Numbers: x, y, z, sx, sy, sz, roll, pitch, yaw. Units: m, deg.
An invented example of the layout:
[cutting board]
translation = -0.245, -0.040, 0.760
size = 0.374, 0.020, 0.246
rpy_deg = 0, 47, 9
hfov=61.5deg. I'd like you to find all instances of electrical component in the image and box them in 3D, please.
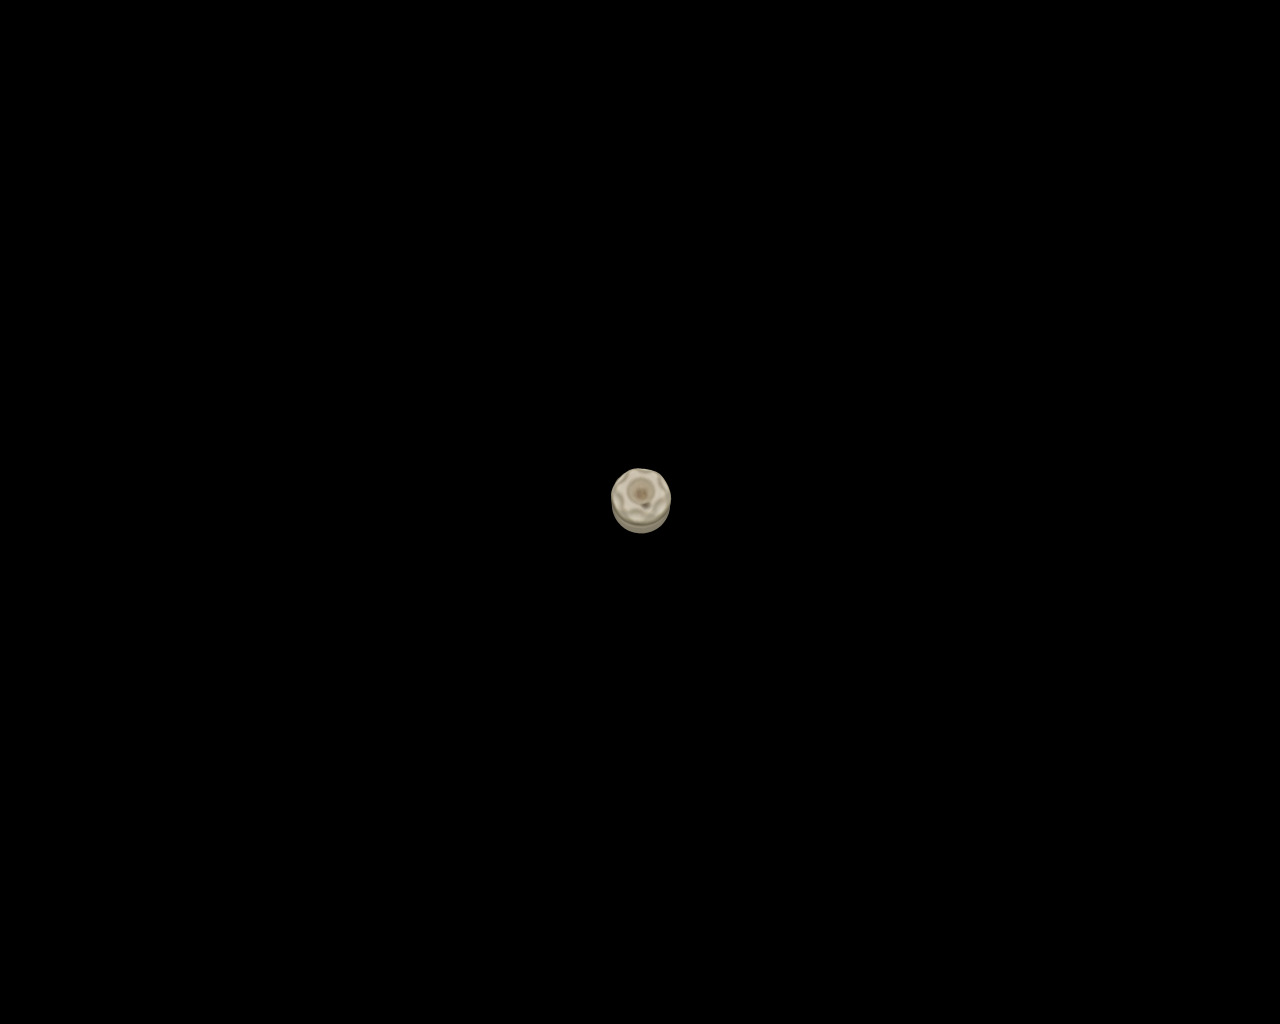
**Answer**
[electrical component]
translation = 0.001, -0.003, 0.650
size = 0.035, 0.035, 0.061
rpy_deg = 0, -19, 0
